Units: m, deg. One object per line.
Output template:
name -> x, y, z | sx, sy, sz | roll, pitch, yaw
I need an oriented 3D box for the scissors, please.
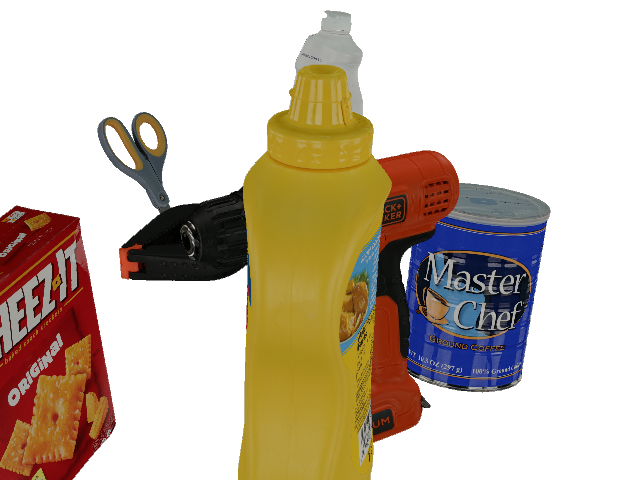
scissors -> -0.178, -0.063, 1.221 | 0.016, 0.201, 0.096 | -22, 21, 42

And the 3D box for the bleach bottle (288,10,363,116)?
bleach bottle -> 0.008, -0.114, 1.132 | 0.067, 0.251, 0.103 | -11, 26, -43

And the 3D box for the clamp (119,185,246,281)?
clamp -> -0.074, -0.014, 0.903 | 0.209, 0.036, 0.165 | -13, 35, -22

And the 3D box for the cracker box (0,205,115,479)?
cracker box -> -0.238, 0.106, 0.832 | 0.072, 0.214, 0.164 | 9, 32, 19

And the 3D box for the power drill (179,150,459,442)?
power drill -> 0.003, 0.043, 0.661 | 0.184, 0.188, 0.057 | -13, 28, -27

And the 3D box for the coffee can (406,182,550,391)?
coffee can -> 0.119, 0.034, 0.843 | 0.103, 0.140, 0.103 | 6, 16, -2

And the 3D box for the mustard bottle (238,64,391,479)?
mustard bottle -> -0.003, 0.023, 0.439 | 0.058, 0.192, 0.096 | 8, 25, 10
